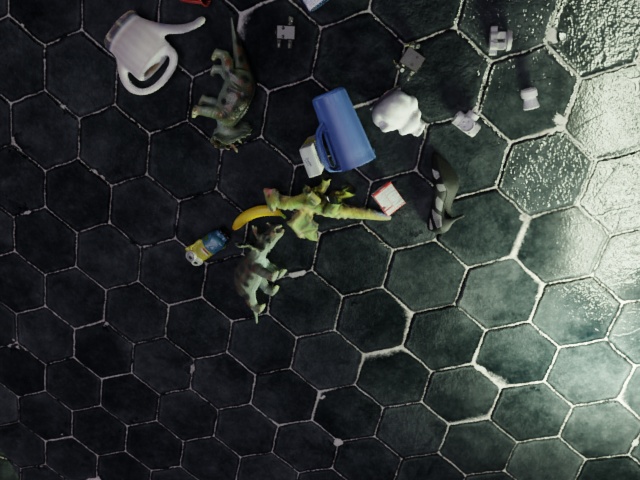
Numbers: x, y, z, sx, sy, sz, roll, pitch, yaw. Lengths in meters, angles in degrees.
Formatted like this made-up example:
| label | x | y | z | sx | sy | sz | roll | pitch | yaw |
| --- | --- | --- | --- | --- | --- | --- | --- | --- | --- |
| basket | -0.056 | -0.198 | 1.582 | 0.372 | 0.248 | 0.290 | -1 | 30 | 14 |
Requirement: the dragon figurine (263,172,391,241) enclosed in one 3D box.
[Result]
| label | x | y | z | sx | sy | sz | roll | pitch | yaw |
| --- | --- | --- | --- | --- | --- | --- | --- | --- | --- |
| dragon figurine | 0.005 | -0.086 | 1.707 | 0.408 | 0.125 | 0.238 | 26 | 132 | -15 |

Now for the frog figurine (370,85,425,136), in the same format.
| label | x | y | z | sx | sy | sz | roll | pitch | yaw |
| --- | --- | --- | --- | --- | --- | --- | --- | --- | --- |
| frog figurine | 0.237 | -0.368 | 1.536 | 0.137 | 0.123 | 0.159 | -39 | 89 | 2 |

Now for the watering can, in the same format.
| label | x | y | z | sx | sy | sz | roll | pitch | yaw |
| --- | --- | --- | --- | --- | --- | --- | --- | --- | --- |
| watering can | -0.519 | -0.611 | 1.580 | 0.223 | 0.106 | 0.343 | 45 | 112 | -7 |
